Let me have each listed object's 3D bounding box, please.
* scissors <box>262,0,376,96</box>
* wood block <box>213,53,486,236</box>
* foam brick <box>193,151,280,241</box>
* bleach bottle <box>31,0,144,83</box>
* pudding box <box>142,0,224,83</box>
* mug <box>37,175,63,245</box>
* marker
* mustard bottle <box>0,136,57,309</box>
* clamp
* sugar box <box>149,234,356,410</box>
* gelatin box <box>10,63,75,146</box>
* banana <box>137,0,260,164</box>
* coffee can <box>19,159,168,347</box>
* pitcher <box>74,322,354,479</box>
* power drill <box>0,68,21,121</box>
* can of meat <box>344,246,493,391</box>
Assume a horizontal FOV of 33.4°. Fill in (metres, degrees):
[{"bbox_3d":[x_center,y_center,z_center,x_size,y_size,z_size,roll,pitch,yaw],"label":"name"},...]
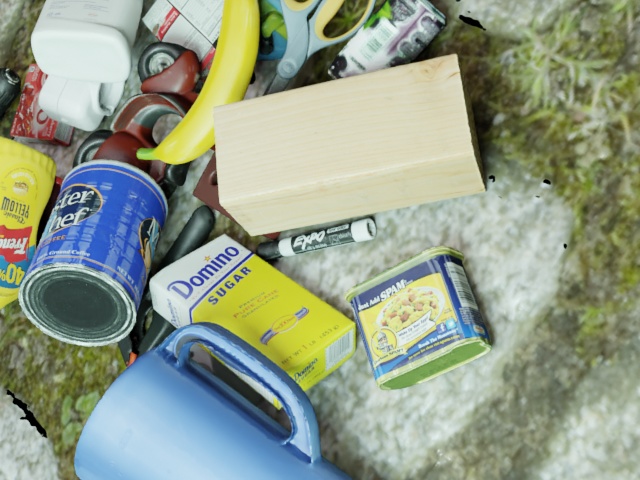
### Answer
[{"bbox_3d":[-0.037,-0.175,0.962,0.202,0.016,0.096,-43,94,5],"label":"scissors"},{"bbox_3d":[0.024,-0.075,0.885,0.206,0.090,0.091,-11,69,12],"label":"wood block"},{"bbox_3d":[-0.068,-0.042,0.993,0.078,0.051,0.053,30,93,36],"label":"foam brick"},{"bbox_3d":[-0.223,-0.276,1.130,0.102,0.068,0.250,5,52,5],"label":"bleach bottle"},{"bbox_3d":[-0.122,-0.226,1.094,0.090,0.039,0.114,-50,57,11],"label":"pudding box"},{"bbox_3d":[-0.267,-0.004,1.094,0.117,0.081,0.093,-40,58,17],"label":"mug"},{"bbox_3d":[-0.006,0.001,0.959,0.121,0.020,0.020,-13,69,30],"label":"marker"},{"bbox_3d":[-0.311,0.002,1.009,0.058,0.096,0.191,2,77,34],"label":"mustard bottle"},{"bbox_3d":[-0.170,0.045,1.043,0.120,0.039,0.171,2,70,40],"label":"clamp"},{"bbox_3d":[-0.061,0.065,0.931,0.093,0.048,0.176,-32,49,-32],"label":"sugar box"},{"bbox_3d":[-0.303,-0.153,1.195,0.073,0.030,0.089,9,81,35],"label":"gelatin box"},{"bbox_3d":[-0.097,-0.143,0.962,0.070,0.037,0.198,33,100,11],"label":"banana"},{"bbox_3d":[-0.201,0.010,0.961,0.103,0.102,0.140,-23,36,26],"label":"coffee can"},{"bbox_3d":[-0.059,0.187,0.841,0.243,0.149,0.144,30,59,18],"label":"pitcher"},{"bbox_3d":[-0.427,-0.193,1.263,0.185,0.057,0.188,-36,58,28],"label":"power drill"},{"bbox_3d":[0.080,0.065,0.860,0.102,0.057,0.084,-29,64,24],"label":"can of meat"}]
